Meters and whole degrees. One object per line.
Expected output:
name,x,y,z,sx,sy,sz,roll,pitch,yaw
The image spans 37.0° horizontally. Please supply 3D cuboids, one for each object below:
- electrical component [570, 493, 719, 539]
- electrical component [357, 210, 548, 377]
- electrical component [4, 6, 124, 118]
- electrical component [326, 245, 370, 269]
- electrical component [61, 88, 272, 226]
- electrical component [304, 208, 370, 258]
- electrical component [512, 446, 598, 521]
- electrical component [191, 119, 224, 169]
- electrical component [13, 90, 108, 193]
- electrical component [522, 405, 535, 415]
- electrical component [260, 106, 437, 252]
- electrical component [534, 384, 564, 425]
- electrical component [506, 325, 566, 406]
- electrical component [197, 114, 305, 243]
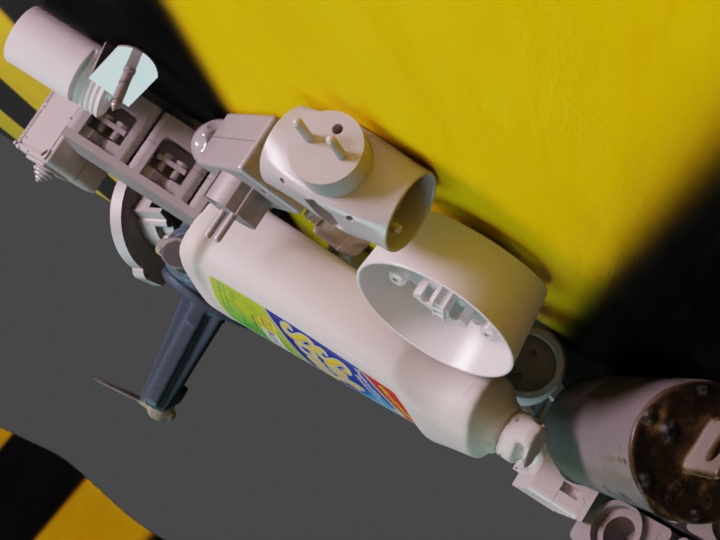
electrical component,0.273,0.222,0.885,0.060,0.105,0.186,38,171,-34
electrical component,0.050,0.012,0.586,0.099,0.064,0.099,32,173,4
electrical component,-0.191,-0.136,0.720,0.081,0.043,0.043,33,173,1
electrical component,0.000,0.000,0.858,0.061,0.035,0.035,35,173,-35
electrical component,-0.135,-0.078,0.798,0.150,0.061,0.089,33,173,-4
electrical component,-0.019,-0.037,0.684,0.061,0.035,0.035,37,173,-10
electrical component,0.189,0.174,0.993,0.062,0.089,0.150,32,173,8
electrical component,-0.095,-0.082,0.712,0.035,0.035,0.061,35,175,-17
electrical component,-0.226,-0.106,0.867,0.062,0.096,0.061,25,170,46
electrical component,0.078,0.084,0.887,0.108,0.056,0.109,51,170,-10
electrical component,-0.011,-0.050,0.510,0.077,0.043,0.079,30,173,22
electrical component,0.146,0.117,0.932,0.048,0.055,0.066,34,173,-10
electrical component,0.077,0.045,0.749,0.138,0.052,0.073,32,173,10
electrical component,-0.068,-0.049,0.643,0.047,0.075,0.083,36,172,-26
